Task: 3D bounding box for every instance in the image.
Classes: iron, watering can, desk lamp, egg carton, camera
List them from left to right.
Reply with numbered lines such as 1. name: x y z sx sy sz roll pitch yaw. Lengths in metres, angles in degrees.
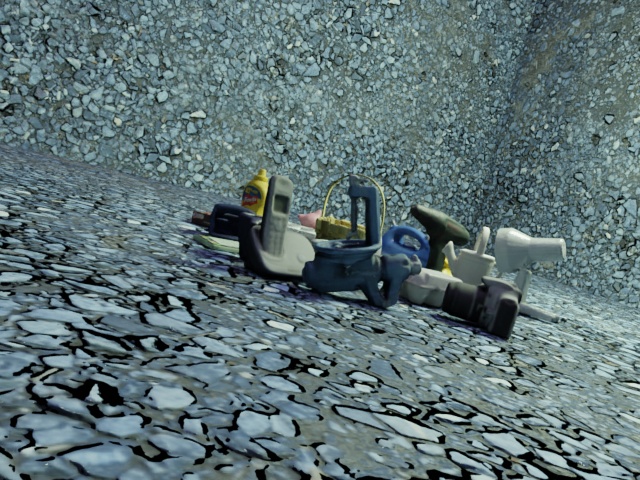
1. iron: 0.295 0.025 1.840 0.119 0.141 0.257 10 7 -42
2. egg carton: 0.236 0.102 1.234 0.151 0.069 0.107 12 6 -30
3. watering can: 0.436 0.055 1.626 0.173 0.194 0.101 14 5 -12
4. camera: 0.313 0.117 1.120 0.136 0.101 0.143 15 5 8
5. desk lamp: 0.545 0.085 1.502 0.202 0.213 0.118 18 6 32

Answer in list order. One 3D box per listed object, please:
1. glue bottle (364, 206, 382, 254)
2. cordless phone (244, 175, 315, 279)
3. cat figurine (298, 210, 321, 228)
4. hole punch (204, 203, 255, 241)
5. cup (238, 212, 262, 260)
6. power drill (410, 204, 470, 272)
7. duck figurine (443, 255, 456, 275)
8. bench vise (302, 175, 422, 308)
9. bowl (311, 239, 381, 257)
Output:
1. glue bottle: 0.155 -0.016 1.704 0.077 0.173 0.037 18 6 31
2. cordless phone: -0.059 -0.021 1.076 0.093 0.185 0.148 19 7 43
3. cat figurine: -0.011 -0.033 1.734 0.127 0.118 0.067 18 6 33
4. hole punch: -0.221 -0.046 1.409 0.109 0.091 0.101 13 5 -17
5. cup: -0.131 -0.001 1.155 0.091 0.095 0.118 15 5 3
6. power drill: 0.332 0.015 1.678 0.230 0.208 0.075 12 6 -32
7. duck figurine: 0.410 0.086 1.820 0.105 0.086 0.077 10 7 -41
8. bench vise: 0.085 0.001 1.045 0.208 0.220 0.121 12 6 -30
9. bowl: 0.055 0.054 1.211 0.167 0.075 0.167 15 5 -1
